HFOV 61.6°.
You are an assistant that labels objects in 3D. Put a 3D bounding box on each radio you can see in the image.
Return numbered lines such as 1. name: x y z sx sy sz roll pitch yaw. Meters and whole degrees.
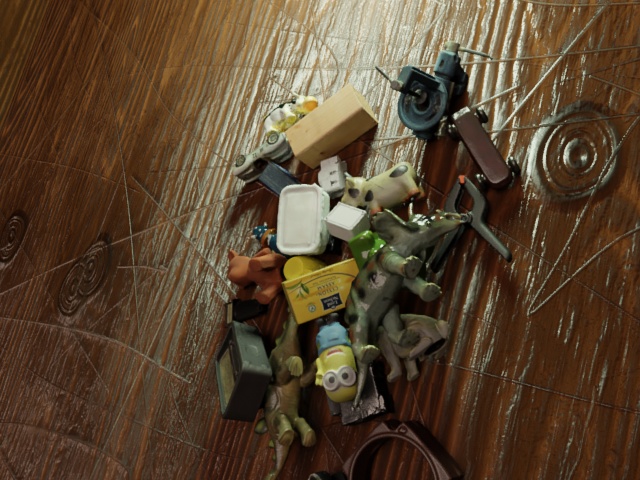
1. radio: -0.177 0.288 1.211 0.131 0.073 0.230 -67 23 13

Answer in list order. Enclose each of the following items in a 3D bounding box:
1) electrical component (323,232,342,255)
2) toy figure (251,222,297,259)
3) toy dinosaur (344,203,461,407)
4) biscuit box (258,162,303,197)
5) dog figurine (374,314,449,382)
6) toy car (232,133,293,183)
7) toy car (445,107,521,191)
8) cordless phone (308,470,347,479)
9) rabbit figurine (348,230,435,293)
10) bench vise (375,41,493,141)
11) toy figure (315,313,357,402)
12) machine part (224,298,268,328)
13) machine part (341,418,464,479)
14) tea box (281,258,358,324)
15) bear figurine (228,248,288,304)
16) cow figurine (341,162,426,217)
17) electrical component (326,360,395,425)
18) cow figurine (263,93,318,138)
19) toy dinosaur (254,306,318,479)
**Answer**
1. electrical component: -0.003 -0.004 1.300 0.119 0.047 0.075 -1 74 33
2. toy figure: -0.115 0.005 1.366 0.155 0.064 0.057 26 127 41
3. toy dinosaur: 0.116 0.102 1.032 0.404 0.131 0.192 -59 28 13
4. biscuit box: -0.072 -0.127 1.379 0.203 0.059 0.063 41 99 35
5. dog figurine: 0.158 0.169 1.094 0.172 0.121 0.191 -43 55 14
6. toy car: -0.149 -0.222 1.452 0.202 0.073 0.056 -29 58 23
7. toy car: 0.341 -0.193 1.134 0.089 0.053 0.202 -31 64 16
8. cordless phone: 0.004 0.522 1.040 0.089 0.184 0.147 -46 55 8
9. rabbit figurine: 0.165 0.034 1.132 0.170 0.121 0.159 -24 68 28
10. bench vise: 0.231 -0.328 1.150 0.129 0.240 0.223 42 115 31
11. toy figure: 0.038 0.243 1.107 0.082 0.089 0.180 -34 44 21
12. machine part: -0.191 0.179 1.372 0.139 0.039 0.084 -21 56 29
13. machine part: 0.153 0.462 1.023 0.201 0.087 0.202 -51 53 10
14. tea box: 0.011 0.110 1.176 0.170 0.068 0.098 -21 89 -11
15. bear figurine: -0.172 0.083 1.326 0.196 0.132 0.120 -1 105 33
16. cow figurine: 0.132 -0.114 1.227 0.195 0.085 0.127 -25 68 27
17. electrical component: 0.079 0.326 1.133 0.134 0.058 0.115 -27 59 23
18. cow figurine: -0.080 -0.342 1.454 0.167 0.068 0.098 -35 53 18
19. toy dinosaur: -0.076 0.300 1.185 0.199 0.105 0.471 -23 47 50
